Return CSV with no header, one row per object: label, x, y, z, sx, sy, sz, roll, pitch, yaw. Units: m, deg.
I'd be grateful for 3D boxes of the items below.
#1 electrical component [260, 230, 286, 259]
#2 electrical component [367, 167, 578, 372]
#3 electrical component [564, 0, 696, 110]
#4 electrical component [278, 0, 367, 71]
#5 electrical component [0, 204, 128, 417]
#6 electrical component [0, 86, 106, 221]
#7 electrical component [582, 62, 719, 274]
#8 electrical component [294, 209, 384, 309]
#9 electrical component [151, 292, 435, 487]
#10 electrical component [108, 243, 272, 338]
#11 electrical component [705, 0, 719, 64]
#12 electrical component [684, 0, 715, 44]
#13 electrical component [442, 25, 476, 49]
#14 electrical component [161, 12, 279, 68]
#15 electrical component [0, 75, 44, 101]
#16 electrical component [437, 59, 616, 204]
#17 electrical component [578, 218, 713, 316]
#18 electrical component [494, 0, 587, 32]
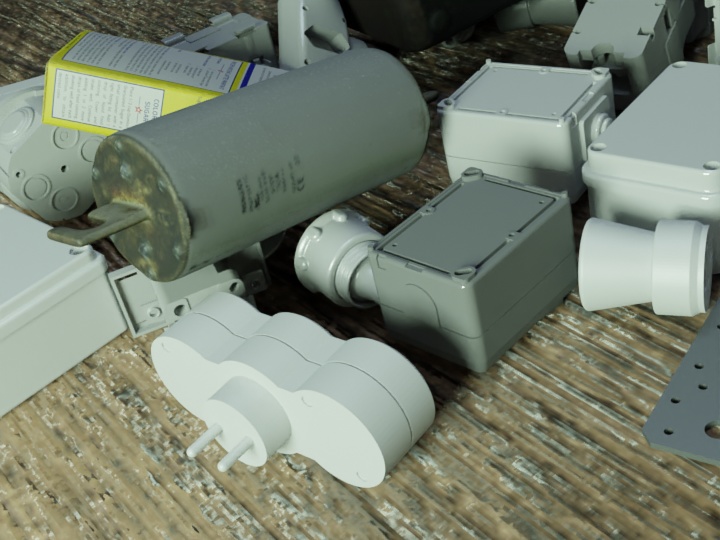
electrical component,-0.095,-0.037,0.622,0.079,0.044,0.077,-1,21,-39
electrical component,0.060,-0.002,0.516,0.062,0.061,0.096,20,46,40
electrical component,0.171,-0.147,0.674,0.050,0.055,0.089,12,61,33
electrical component,-0.021,-0.150,0.761,0.079,0.077,0.043,9,-19,-36
electrical component,-0.202,0.023,0.579,0.109,0.056,0.109,21,47,41
electrical component,-0.203,-0.076,0.705,0.080,0.080,0.051,-30,42,-22
electrical component,0.174,-0.057,0.557,0.078,0.057,0.113,16,44,37
electrical component,0.000,0.000,0.550,0.048,0.048,0.062,-31,42,-23
electrical component,-0.043,0.060,0.470,0.138,0.052,0.074,15,44,37
electrical component,-0.086,0.011,0.567,0.081,0.042,0.063,-22,36,-10
electrical component,0.240,-0.161,0.628,0.079,0.121,0.063,-24,32,-14
electrical component,0.220,-0.194,0.742,0.050,0.055,0.089,12,42,34
electrical component,0.069,-0.184,0.803,0.035,0.035,0.061,-5,37,14
electrical component,-0.117,-0.134,0.772,0.121,0.063,0.079,-30,37,-22
electrical component,-0.224,-0.109,0.788,0.083,0.047,0.075,-17,34,-4
electrical component,0.102,-0.075,0.607,0.096,0.061,0.061,13,43,35
electrical component,0.134,-0.002,0.502,0.055,0.045,0.045,3,37,23
electrical component,0.131,-0.198,0.795,0.065,0.044,0.044,-4,35,24
